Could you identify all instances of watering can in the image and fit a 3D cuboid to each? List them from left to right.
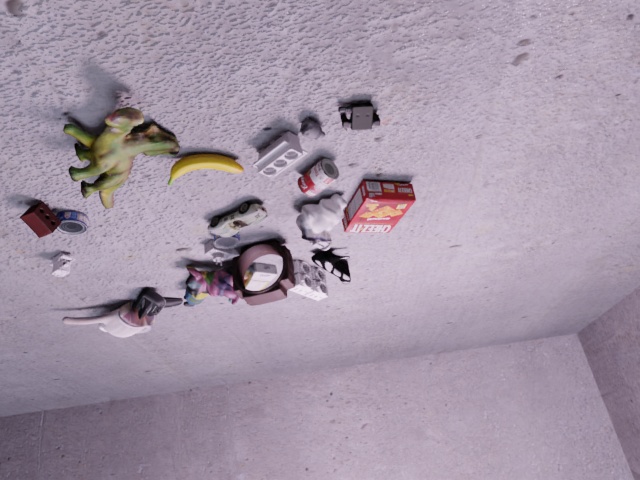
[{"bbox_3d":[-0.816,0.321,2.060,0.221,0.106,0.345,-31,146,33],"label":"watering can"}]

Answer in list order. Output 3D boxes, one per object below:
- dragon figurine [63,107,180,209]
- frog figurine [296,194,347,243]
[{"bbox_3d":[-0.456,-0.192,1.234,0.243,0.124,0.403,-13,162,-10],"label":"dragon figurine"},{"bbox_3d":[0.005,-0.080,1.591,0.137,0.125,0.157,17,107,-24],"label":"frog figurine"}]
